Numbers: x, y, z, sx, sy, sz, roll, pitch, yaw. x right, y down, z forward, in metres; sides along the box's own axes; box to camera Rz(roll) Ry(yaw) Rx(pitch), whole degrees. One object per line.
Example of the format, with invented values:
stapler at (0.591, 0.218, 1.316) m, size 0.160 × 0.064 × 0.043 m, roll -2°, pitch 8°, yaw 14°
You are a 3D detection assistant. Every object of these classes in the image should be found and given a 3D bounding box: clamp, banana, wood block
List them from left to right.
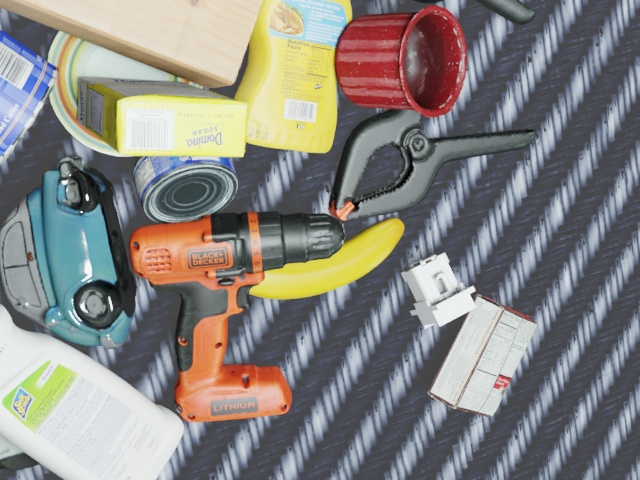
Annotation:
wood block at (-0.158, -0.197, 0.828) m, size 0.205 × 0.090 × 0.091 m, roll 19°, pitch 90°, yaw -22°
banana at (-0.011, 0.019, 0.990) m, size 0.197 × 0.037 × 0.070 m, roll -4°, pitch 105°, yaw -21°
clamp at (0.097, -0.088, 1.006) m, size 0.164 × 0.036 × 0.210 m, roll 41°, pitch 86°, yaw -16°
clamp at (0.127, -0.249, 0.981) m, size 0.171 × 0.039 × 0.120 m, roll -13°, pitch 93°, yaw -13°

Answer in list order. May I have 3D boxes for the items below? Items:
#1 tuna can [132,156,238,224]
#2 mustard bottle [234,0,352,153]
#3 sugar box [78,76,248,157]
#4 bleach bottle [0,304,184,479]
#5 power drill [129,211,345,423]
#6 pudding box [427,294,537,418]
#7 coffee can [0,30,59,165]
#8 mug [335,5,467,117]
tuna can at (-0.114, -0.050, 0.908) m, size 0.086 × 0.034 × 0.086 m, roll -16°, pitch 150°, yaw -10°
mustard bottle at (-0.020, -0.175, 0.929) m, size 0.096 × 0.058 × 0.192 m, roll 4°, pitch 101°, yaw -33°
sugar box at (-0.126, -0.096, 0.816) m, size 0.093 × 0.176 × 0.048 m, roll 0°, pitch 100°, yaw -21°
bleach bottle at (-0.218, 0.122, 0.867) m, size 0.102 × 0.068 × 0.250 m, roll -58°, pitch 135°, yaw -22°
power drill at (-0.067, 0.064, 0.937) m, size 0.184 × 0.057 × 0.188 m, roll -4°, pitch 112°, yaw -3°
pudding box at (0.164, 0.117, 1.064) m, size 0.089 × 0.039 × 0.113 m, roll 24°, pitch 91°, yaw -53°
coffee can at (-0.286, -0.129, 0.808) m, size 0.140 × 0.103 × 0.103 m, roll 34°, pitch 88°, yaw -25°
mug at (0.074, -0.148, 0.930) m, size 0.117 × 0.082 × 0.093 m, roll 42°, pitch 67°, yaw -43°
